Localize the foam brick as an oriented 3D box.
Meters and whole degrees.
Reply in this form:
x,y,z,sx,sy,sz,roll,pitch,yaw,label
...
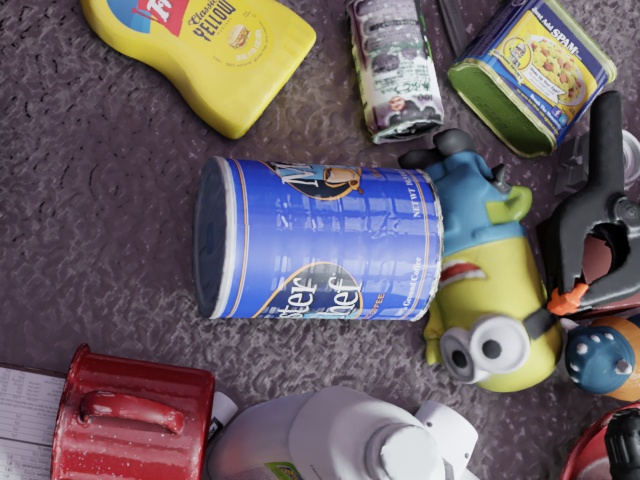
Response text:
x,y,z,sx,sy,sz,roll,pitch,yaw,label
0.199,0.016,0.778,0.053,0.051,0.078,-6,79,-18,foam brick

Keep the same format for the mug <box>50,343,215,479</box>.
x,y,z,sx,sy,sz,roll,pitch,yaw,label
-0.106,0.108,0.618,0.081,0.117,0.093,8,66,-2,mug

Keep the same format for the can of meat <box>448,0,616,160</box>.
x,y,z,sx,sy,sz,roll,pitch,yaw,label
0.155,-0.123,0.790,0.102,0.058,0.084,44,71,-12,can of meat

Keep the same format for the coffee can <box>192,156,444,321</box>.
x,y,z,sx,sy,sz,roll,pitch,yaw,label
-0.005,0.001,0.691,0.140,0.103,0.103,2,77,-17,coffee can

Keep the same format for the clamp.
x,y,z,sx,sy,sz,roll,pitch,yaw,label
0.215,-0.012,0.732,0.120,0.039,0.171,28,69,3,clamp

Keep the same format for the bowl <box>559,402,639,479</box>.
x,y,z,sx,sy,sz,roll,pitch,yaw,label
0.223,0.195,0.742,0.162,0.055,0.162,4,76,-17,bowl

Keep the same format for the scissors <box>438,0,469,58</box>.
x,y,z,sx,sy,sz,roll,pitch,yaw,label
0.104,-0.224,0.824,0.096,0.016,0.202,-28,90,-24,scissors

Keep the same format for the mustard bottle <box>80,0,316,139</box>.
x,y,z,sx,sy,sz,roll,pitch,yaw,label
-0.103,-0.161,0.722,0.191,0.058,0.096,38,72,-5,mustard bottle

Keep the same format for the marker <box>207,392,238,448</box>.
x,y,z,sx,sy,sz,roll,pitch,yaw,label
-0.096,0.148,0.673,0.020,0.020,0.121,41,69,-5,marker

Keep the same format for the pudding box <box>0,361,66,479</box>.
x,y,z,sx,sy,sz,roll,pitch,yaw,label
-0.200,0.128,0.635,0.090,0.039,0.113,13,75,-14,pudding box

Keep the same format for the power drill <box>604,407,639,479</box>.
x,y,z,sx,sy,sz,roll,pitch,yaw,label
0.284,0.184,0.703,0.187,0.057,0.184,-12,85,-16,power drill

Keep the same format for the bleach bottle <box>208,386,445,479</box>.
x,y,z,sx,sy,sz,roll,pitch,yaw,label
0.010,0.128,0.585,0.102,0.251,0.068,39,69,-6,bleach bottle
